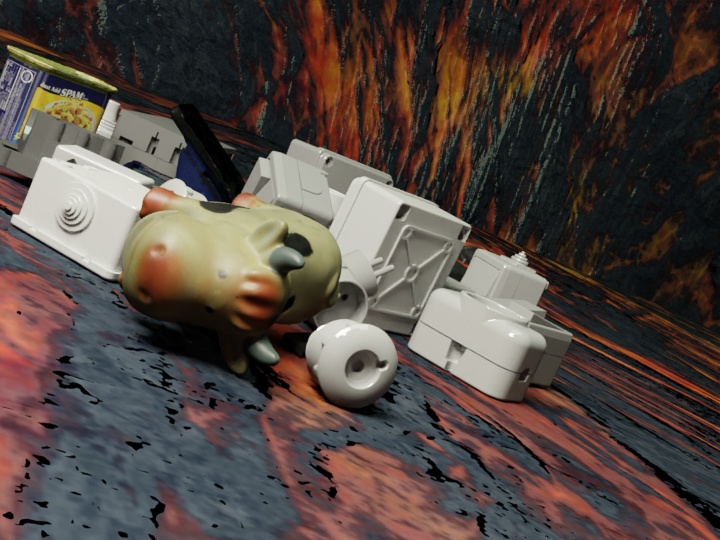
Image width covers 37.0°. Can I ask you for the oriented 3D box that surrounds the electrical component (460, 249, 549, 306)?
[{"bbox_3d":[0.130,0.023,1.031,0.061,0.096,0.062,20,8,-26],"label":"electrical component"}]

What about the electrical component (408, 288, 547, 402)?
[{"bbox_3d":[0.093,0.054,0.837,0.095,0.059,0.054,29,9,35],"label":"electrical component"}]

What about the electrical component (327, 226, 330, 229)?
[{"bbox_3d":[-0.026,-0.011,0.904,0.044,0.065,0.044,23,6,-3],"label":"electrical component"}]

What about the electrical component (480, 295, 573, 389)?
[{"bbox_3d":[0.130,0.058,0.924,0.062,0.061,0.096,30,9,40],"label":"electrical component"}]

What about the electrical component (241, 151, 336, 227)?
[{"bbox_3d":[-0.073,-0.041,0.885,0.061,0.096,0.061,20,37,-28],"label":"electrical component"}]

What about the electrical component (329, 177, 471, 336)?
[{"bbox_3d":[0.023,-0.009,0.875,0.056,0.108,0.109,33,11,37],"label":"electrical component"}]

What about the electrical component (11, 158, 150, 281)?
[{"bbox_3d":[-0.157,-0.031,0.690,0.100,0.048,0.100,27,8,24],"label":"electrical component"}]

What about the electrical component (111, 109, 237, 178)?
[{"bbox_3d":[-0.199,-0.119,1.139,0.089,0.061,0.150,25,7,5],"label":"electrical component"}]

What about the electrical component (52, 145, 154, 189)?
[{"bbox_3d":[-0.188,-0.057,0.787,0.066,0.047,0.076,24,7,1],"label":"electrical component"}]

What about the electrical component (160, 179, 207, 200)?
[{"bbox_3d":[-0.136,-0.041,0.860,0.062,0.048,0.048,27,4,-42],"label":"electrical component"}]

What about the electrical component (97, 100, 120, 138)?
[{"bbox_3d":[-0.267,-0.146,1.111,0.043,0.062,0.043,24,7,-3],"label":"electrical component"}]

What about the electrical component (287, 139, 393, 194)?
[{"bbox_3d":[-0.035,-0.063,1.083,0.109,0.108,0.056,16,8,-46],"label":"electrical component"}]

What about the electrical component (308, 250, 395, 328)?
[{"bbox_3d":[-0.013,0.009,0.792,0.079,0.043,0.077,-22,26,-18],"label":"electrical component"}]

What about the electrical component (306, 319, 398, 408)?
[{"bbox_3d":[-0.011,0.049,0.613,0.048,0.048,0.062,21,1,-26],"label":"electrical component"}]

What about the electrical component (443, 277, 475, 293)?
[{"bbox_3d":[0.078,0.036,0.969,0.076,0.047,0.083,29,9,32],"label":"electrical component"}]

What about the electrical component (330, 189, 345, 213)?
[{"bbox_3d":[-0.028,-0.035,1.021,0.079,0.077,0.043,19,9,-36],"label":"electrical component"}]
